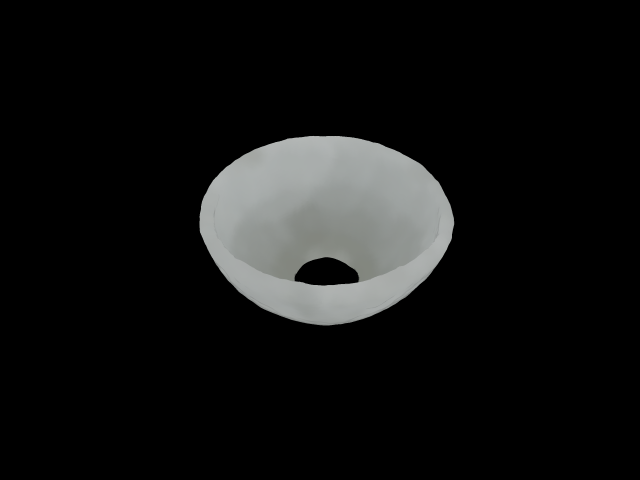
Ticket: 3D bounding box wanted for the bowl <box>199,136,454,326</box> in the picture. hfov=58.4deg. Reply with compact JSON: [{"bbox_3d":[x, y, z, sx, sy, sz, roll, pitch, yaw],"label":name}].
[{"bbox_3d":[0.004,0.001,0.400,0.167,0.075,0.167,0,43,0],"label":"bowl"}]
